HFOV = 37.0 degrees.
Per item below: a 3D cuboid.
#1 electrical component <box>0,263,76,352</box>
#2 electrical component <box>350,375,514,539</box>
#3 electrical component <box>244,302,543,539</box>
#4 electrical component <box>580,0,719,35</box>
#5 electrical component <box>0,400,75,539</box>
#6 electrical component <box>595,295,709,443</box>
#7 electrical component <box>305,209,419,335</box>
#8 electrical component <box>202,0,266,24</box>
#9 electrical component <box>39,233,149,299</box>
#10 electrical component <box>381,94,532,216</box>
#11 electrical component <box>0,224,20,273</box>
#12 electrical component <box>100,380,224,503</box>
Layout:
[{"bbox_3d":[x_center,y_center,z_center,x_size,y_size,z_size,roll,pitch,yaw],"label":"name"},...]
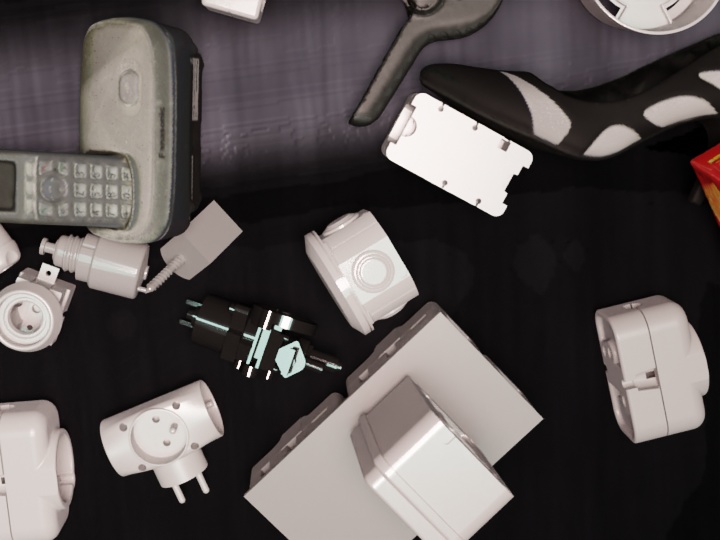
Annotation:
[{"bbox_3d":[-0.227,0.029,0.744,0.048,0.055,0.066,21,98,-7],"label":"electrical component"},{"bbox_3d":[0.042,0.122,0.683,0.057,0.113,0.078,-44,99,1],"label":"electrical component"},{"bbox_3d":[0.022,0.124,0.771,0.186,0.060,0.105,-43,99,4],"label":"electrical component"},{"bbox_3d":[0.193,-0.207,0.725,0.099,0.064,0.099,-1,100,-3],"label":"electrical component"},{"bbox_3d":[-0.239,0.143,0.762,0.059,0.053,0.095,-4,100,-2],"label":"electrical component"},{"bbox_3d":[0.213,0.070,0.777,0.059,0.053,0.095,-14,100,-1],"label":"electrical component"},{"bbox_3d":[0.000,0.000,0.741,0.051,0.080,0.080,-31,100,-4],"label":"electrical component"},{"bbox_3d":[-0.094,-0.216,0.715,0.076,0.047,0.083,15,98,-6],"label":"electrical component"},{"bbox_3d":[-0.183,-0.007,0.748,0.078,0.040,0.040,15,98,-6],"label":"electrical component"},{"bbox_3d":[0.065,-0.081,0.742,0.089,0.055,0.050,28,97,-7],"label":"electrical component"},{"bbox_3d":[-0.265,-0.025,0.743,0.035,0.035,0.061,-34,98,3],"label":"electrical component"},{"bbox_3d":[-0.134,0.129,0.771,0.077,0.044,0.079,-22,100,1],"label":"electrical component"}]
